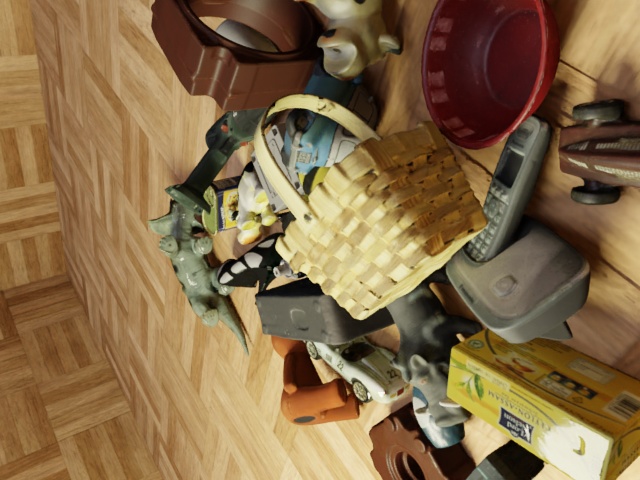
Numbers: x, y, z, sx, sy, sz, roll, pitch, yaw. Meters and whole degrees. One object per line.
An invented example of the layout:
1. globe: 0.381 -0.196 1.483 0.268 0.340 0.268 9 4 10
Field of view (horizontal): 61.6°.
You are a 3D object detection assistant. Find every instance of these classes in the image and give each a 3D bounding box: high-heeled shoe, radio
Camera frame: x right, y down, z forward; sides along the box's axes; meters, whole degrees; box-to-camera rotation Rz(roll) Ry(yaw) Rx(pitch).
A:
1. high-heeled shoe: -0.131 0.028 1.027 0.249 0.086 0.145 31 106 58
2. radio: 0.007 0.095 0.787 0.230 0.131 0.073 -11 94 57

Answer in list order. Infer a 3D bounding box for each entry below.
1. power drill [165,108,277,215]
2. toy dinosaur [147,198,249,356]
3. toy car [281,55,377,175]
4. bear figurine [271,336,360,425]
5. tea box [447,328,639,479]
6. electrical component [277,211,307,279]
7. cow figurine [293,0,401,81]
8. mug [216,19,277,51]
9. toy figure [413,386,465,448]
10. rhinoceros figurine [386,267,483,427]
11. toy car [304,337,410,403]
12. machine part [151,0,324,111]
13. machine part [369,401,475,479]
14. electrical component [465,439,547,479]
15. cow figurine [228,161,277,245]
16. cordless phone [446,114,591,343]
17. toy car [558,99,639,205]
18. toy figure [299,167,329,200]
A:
1. power drill: -0.165 -0.144 0.889 0.232 0.086 0.207 1 62 62
2. toy dinosaur: -0.275 0.072 1.216 0.404 0.131 0.192 71 165 -11
3. toy car: 0.019 -0.148 0.673 0.103 0.162 0.109 21 147 2
4. bear figurine: -0.015 0.207 0.914 0.120 0.132 0.196 60 -160 -50
5. tea box: 0.222 0.152 0.529 0.170 0.098 0.068 27 125 50
6. electrical component: -0.002 -0.002 0.824 0.134 0.058 0.114 -16 94 58
7. cow figurine: 0.038 -0.279 0.600 0.086 0.127 0.194 22 108 49
8. mug: -0.111 -0.275 0.840 0.107 0.081 0.109 45 135 22
9. toy figure: 0.142 0.186 0.699 0.064 0.058 0.154 -30 75 41
10. rhinoceros figurine: 0.131 0.120 0.638 0.073 0.112 0.190 -41 62 52
11. toy car: 0.050 0.174 0.813 0.202 0.073 0.056 32 133 45
12. machine part: -0.103 -0.274 0.714 0.201 0.201 0.087 60 143 19
13. machine part: 0.142 0.322 0.765 0.180 0.056 0.179 31 130 46
14. electrical component: 0.197 0.273 0.603 0.048 0.119 0.074 48 142 33
15. cow figurine: -0.123 -0.067 0.961 0.098 0.068 0.167 62 142 26
16. cordless phone: 0.193 -0.014 0.489 0.147 0.089 0.184 -108 26 -65
17. toy car: 0.271 -0.062 0.403 0.202 0.053 0.089 17 121 51
18. toy figure: 0.041 -0.065 0.713 0.180 0.082 0.089 40 124 46
